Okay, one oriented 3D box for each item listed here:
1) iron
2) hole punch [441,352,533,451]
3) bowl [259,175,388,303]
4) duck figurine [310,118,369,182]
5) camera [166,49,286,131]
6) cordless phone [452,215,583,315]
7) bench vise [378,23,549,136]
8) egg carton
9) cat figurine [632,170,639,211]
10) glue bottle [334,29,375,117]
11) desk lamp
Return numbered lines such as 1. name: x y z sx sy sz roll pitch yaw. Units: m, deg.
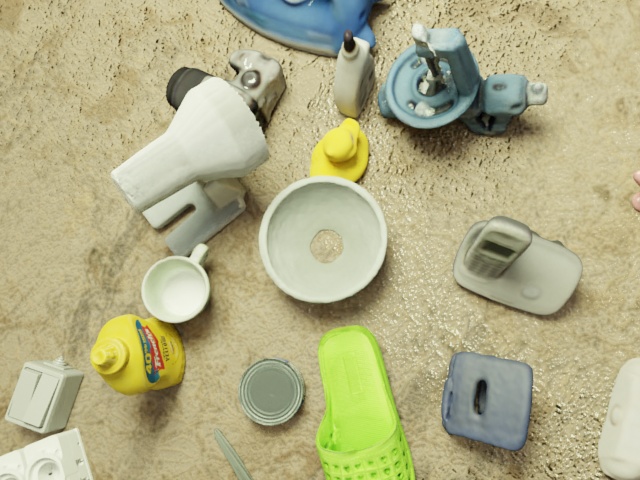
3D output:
1. iron: -0.039 -0.350 0.792 0.258 0.141 0.119 13 82 8
2. hole punch: 0.202 0.196 0.701 0.101 0.091 0.109 8 82 8
3. bowl: 0.007 0.003 0.762 0.167 0.075 0.167 -1 80 6
4. duck figurine: 0.024 -0.117 0.775 0.077 0.086 0.104 31 85 10
5. camera: -0.138 -0.207 0.800 0.136 0.101 0.143 27 84 10
6. cordless phone: 0.241 0.025 0.677 0.147 0.185 0.094 18 83 9
7. bench vise: 0.175 -0.209 0.705 0.207 0.220 0.121 -11 79 4
8. egg carton: 0.398 0.222 0.686 0.107 0.069 0.150 16 83 9
9. cat figurine: 0.445 -0.065 0.704 0.127 0.118 0.067 27 84 10
10. glue bottle: 0.043 -0.226 0.746 0.037 0.173 0.078 23 84 10
11. desk lamp: -0.157 -0.083 0.723 0.203 0.213 0.118 -41 78 -1
